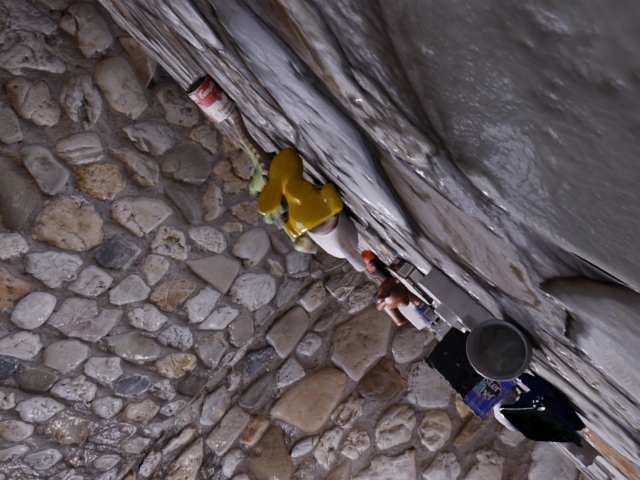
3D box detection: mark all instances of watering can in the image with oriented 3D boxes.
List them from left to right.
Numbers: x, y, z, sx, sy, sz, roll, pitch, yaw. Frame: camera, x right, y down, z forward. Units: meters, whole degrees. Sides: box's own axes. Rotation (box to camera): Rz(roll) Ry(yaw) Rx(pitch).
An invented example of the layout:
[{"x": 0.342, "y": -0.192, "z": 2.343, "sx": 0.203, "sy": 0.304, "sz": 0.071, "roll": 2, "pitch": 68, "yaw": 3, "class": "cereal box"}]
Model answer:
[{"x": 0.004, "y": -0.064, "z": 1.278, "sx": 0.354, "sy": 0.104, "sz": 0.220, "roll": 55, "pitch": -175, "yaw": 38, "class": "watering can"}]

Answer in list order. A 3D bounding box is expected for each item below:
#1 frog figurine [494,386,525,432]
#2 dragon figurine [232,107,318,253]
[{"x": 0.537, "y": 0.471, "z": 1.486, "sx": 0.136, "sy": 0.123, "sz": 0.160, "roll": 24, "pitch": 174, "yaw": -23, "class": "frog figurine"}, {"x": -0.117, "y": -0.140, "z": 1.264, "sx": 0.405, "sy": 0.122, "sz": 0.245, "roll": 62, "pitch": 174, "yaw": -17, "class": "dragon figurine"}]
